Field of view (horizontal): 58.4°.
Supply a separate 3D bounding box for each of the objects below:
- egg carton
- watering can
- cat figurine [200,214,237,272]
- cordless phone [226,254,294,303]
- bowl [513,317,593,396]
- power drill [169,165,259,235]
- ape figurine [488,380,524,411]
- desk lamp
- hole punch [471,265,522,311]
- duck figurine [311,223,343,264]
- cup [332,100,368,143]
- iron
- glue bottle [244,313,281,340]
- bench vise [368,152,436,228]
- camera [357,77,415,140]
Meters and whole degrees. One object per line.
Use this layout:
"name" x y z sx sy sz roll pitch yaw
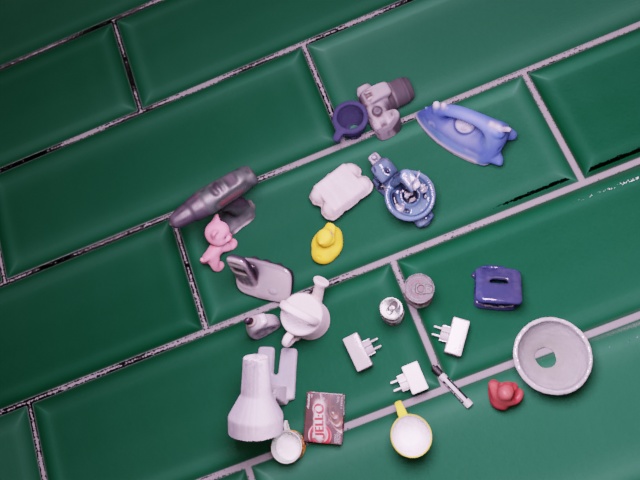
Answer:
"egg carton" 0.052 -0.123 1.447 0.150 0.069 0.107 -39 73 -2
"watering can" -0.038 0.166 1.323 0.100 0.194 0.173 7 77 11
"cat figurine" -0.263 0.005 1.439 0.067 0.118 0.128 26 81 15
"cordless phone" -0.144 0.084 1.365 0.147 0.185 0.094 10 78 12
"bowl" 0.510 0.259 1.275 0.167 0.075 0.167 -2 76 8
"power drill" -0.242 -0.082 1.411 0.229 0.208 0.075 -39 73 -2
"ape figurine" 0.407 0.338 1.262 0.077 0.092 0.076 38 84 16
"desk lamp" -0.128 0.337 1.283 0.117 0.214 0.203 0 76 9
"hole punch" 0.407 0.107 1.322 0.108 0.091 0.101 3 76 10
"duck figurine" 0.013 0.005 1.412 0.077 0.086 0.105 22 80 14
"cup" 0.075 -0.287 1.472 0.091 0.095 0.118 32 83 15
"iron" 0.349 -0.286 1.404 0.257 0.141 0.119 26 81 14
"glue bottle" -0.146 0.197 1.343 0.078 0.173 0.037 -28 73 1
"bench vise" 0.180 -0.128 1.350 0.207 0.220 0.121 31 83 15
"camera" 0.178 -0.355 1.470 0.137 0.101 0.143 -26 73 2
